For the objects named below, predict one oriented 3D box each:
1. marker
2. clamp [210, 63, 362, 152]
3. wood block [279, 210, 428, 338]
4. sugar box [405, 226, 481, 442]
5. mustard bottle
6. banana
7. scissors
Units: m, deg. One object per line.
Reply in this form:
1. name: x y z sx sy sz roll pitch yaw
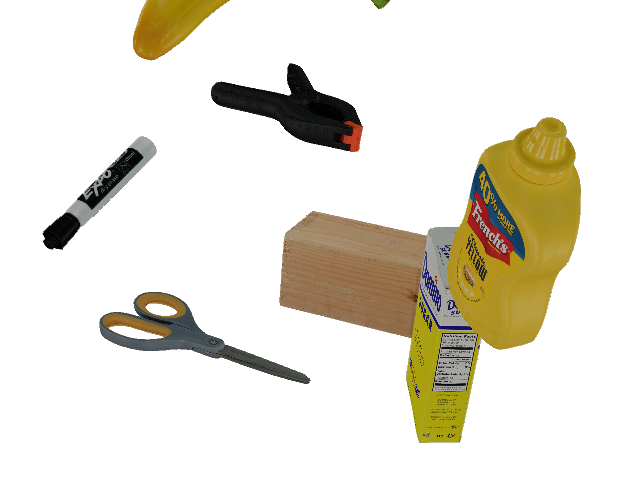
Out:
1. marker: -0.167 -0.036 0.809 0.020 0.020 0.121 0 41 43
2. clamp: -0.030 -0.135 1.097 0.120 0.039 0.172 -21 38 -28
3. wood block: 0.068 0.041 1.183 0.206 0.091 0.090 13 24 18
4. sugar box: 0.109 0.084 0.942 0.048 0.176 0.093 -1 34 -5
5. mustard bottle: 0.137 -0.012 0.739 0.058 0.096 0.192 -11 -36 -14
6. banana: -0.039 -0.167 0.679 0.197 0.069 0.037 -20 -10 -31
7. scissors: -0.102 0.087 0.989 0.202 0.016 0.096 10 29 4
